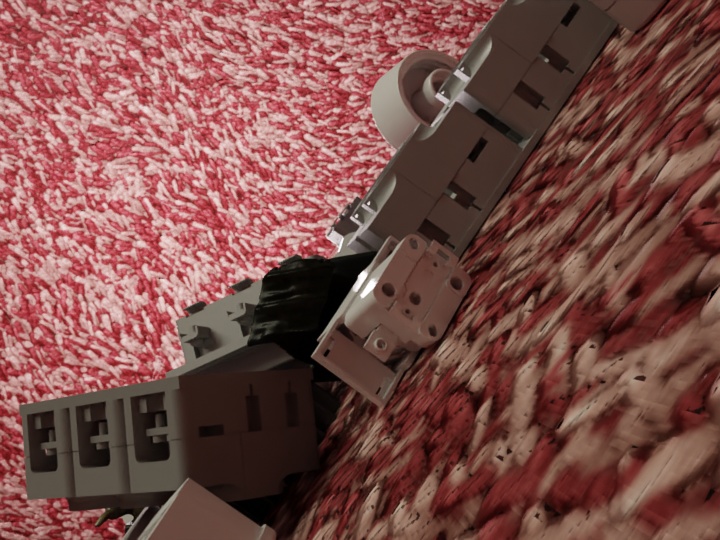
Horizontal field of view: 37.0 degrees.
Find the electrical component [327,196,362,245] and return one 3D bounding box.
[{"bbox_3d":[0.007,-0.031,0.960,0.042,0.064,0.081,-57,4,-16],"label":"electrical component"}]

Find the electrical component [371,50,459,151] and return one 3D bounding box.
[{"bbox_3d":[0.072,-0.167,1.068,0.108,0.108,0.060,-57,10,-34],"label":"electrical component"}]

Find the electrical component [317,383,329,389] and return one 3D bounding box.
[{"bbox_3d":[-0.054,0.091,0.768,0.055,0.045,0.045,-57,4,-32],"label":"electrical component"}]

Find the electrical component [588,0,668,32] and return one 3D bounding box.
[{"bbox_3d":[0.130,-0.175,0.571,0.052,0.074,0.138,-53,4,22],"label":"electrical component"}]

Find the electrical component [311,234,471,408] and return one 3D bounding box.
[{"bbox_3d":[0.018,0.019,0.514,0.081,0.042,0.064,-58,8,-33],"label":"electrical component"}]

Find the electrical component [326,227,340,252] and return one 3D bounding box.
[{"bbox_3d":[-0.004,-0.019,1.018,0.035,0.061,0.035,-55,3,5],"label":"electrical component"}]

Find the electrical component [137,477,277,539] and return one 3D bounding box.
[{"bbox_3d":[-0.084,0.151,0.491,0.078,0.057,0.113,-57,4,-30],"label":"electrical component"}]

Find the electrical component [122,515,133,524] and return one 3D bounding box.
[{"bbox_3d":[-0.160,0.186,0.917,0.048,0.099,0.099,17,-66,-47],"label":"electrical component"}]

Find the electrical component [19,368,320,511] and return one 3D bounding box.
[{"bbox_3d":[-0.105,0.094,0.581,0.150,0.061,0.089,-14,-11,42],"label":"electrical component"}]

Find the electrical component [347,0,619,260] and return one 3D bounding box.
[{"bbox_3d":[0.067,-0.083,0.655,0.186,0.060,0.105,-55,3,-8],"label":"electrical component"}]

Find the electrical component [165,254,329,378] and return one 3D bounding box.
[{"bbox_3d":[-0.061,0.040,0.713,0.121,0.063,0.079,-25,-19,24],"label":"electrical component"}]

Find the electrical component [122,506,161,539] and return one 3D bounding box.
[{"bbox_3d":[-0.129,0.198,0.630,0.108,0.060,0.108,-55,3,5],"label":"electrical component"}]

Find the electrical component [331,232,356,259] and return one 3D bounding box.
[{"bbox_3d":[0.000,0.000,0.768,0.077,0.044,0.079,-39,27,48],"label":"electrical component"}]
